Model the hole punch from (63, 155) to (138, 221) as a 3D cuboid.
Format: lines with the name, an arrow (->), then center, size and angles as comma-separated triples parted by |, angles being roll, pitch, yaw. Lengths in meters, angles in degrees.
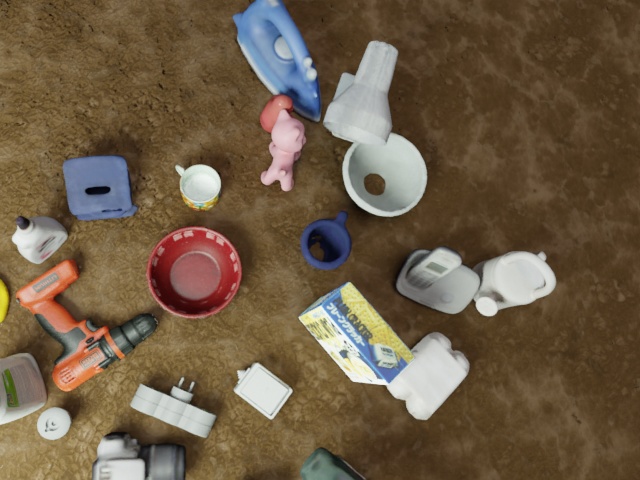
hole punch -> -0.377, -0.089, 0.987 | 0.109, 0.091, 0.101 | -7, 79, -13

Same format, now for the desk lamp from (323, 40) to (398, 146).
desk lamp -> 0.076, -0.255, 1.056 | 0.118, 0.213, 0.203 | 18, 75, -7

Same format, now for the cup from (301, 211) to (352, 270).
cup -> 0.010, 0.004, 1.048 | 0.092, 0.095, 0.118 | 31, 74, -4

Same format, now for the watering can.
watering can -> 0.357, 0.077, 1.055 | 0.101, 0.194, 0.173 | 32, 74, -3

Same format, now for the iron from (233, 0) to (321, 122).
iron -> -0.058, -0.359, 1.088 | 0.119, 0.141, 0.258 | -32, 86, -16

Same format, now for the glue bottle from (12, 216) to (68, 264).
glue bottle -> -0.454, -0.010, 0.911 | 0.037, 0.173, 0.078 | 37, 73, -2

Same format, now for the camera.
camera -> -0.282, 0.378, 0.901 | 0.137, 0.100, 0.143 | 1, 78, -12

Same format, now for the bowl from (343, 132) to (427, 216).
bowl -> 0.117, -0.120, 1.108 | 0.167, 0.074, 0.167 | 3, 77, -11

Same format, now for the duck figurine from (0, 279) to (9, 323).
duck figurine -> -0.550, 0.088, 0.915 | 0.077, 0.086, 0.104 | -19, 82, -15

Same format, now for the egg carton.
egg carton -> 0.198, 0.246, 1.049 | 0.150, 0.069, 0.107 | -44, 89, -17

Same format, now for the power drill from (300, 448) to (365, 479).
power drill -> 0.061, 0.417, 0.910 | 0.229, 0.208, 0.076 | 41, 73, -1

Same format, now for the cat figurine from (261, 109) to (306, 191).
cat figurine -> -0.063, -0.169, 1.058 | 0.067, 0.117, 0.128 | 12, 76, -9

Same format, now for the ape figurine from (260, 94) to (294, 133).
ape figurine -> -0.074, -0.244, 1.085 | 0.076, 0.092, 0.078 | -8, 80, -13

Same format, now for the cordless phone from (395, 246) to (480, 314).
cordless phone -> 0.230, 0.066, 1.035 | 0.147, 0.185, 0.094 | 21, 75, -7
